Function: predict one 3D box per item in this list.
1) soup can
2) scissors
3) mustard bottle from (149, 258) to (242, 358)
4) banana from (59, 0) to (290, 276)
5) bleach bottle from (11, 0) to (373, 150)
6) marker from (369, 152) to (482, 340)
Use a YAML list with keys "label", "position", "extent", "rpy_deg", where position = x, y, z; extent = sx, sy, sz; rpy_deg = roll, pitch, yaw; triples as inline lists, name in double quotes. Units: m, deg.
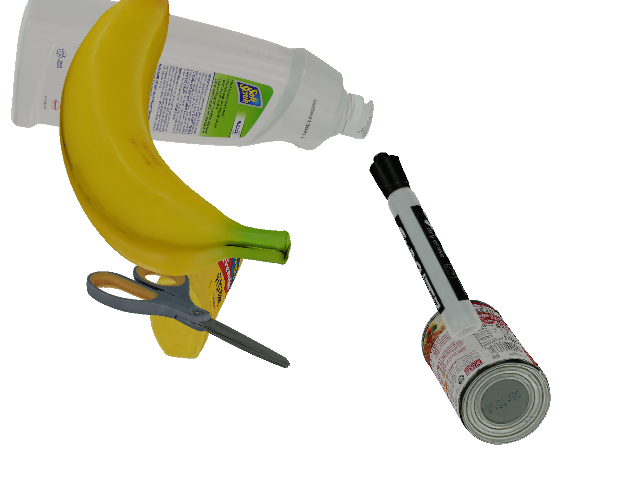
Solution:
- label: "soup can"
  position: [0.120, 0.094, 0.781]
  extent: [0.068, 0.068, 0.102]
  rpy_deg: [0, 21, -10]
- label: "scissors"
  position: [-0.100, 0.056, 0.894]
  extent: [0.202, 0.016, 0.096]
  rpy_deg: [16, 23, 17]
- label: "mustard bottle"
  position: [-0.120, 0.031, 1.109]
  extent: [0.058, 0.096, 0.191]
  rpy_deg: [4, 31, 11]
- label: "banana"
  position: [-0.076, -0.046, 0.450]
  extent: [0.069, 0.037, 0.198]
  rpy_deg: [-8, 45, -20]
- label: "bleach bottle"
  position: [-0.088, -0.107, 0.768]
  extent: [0.250, 0.068, 0.103]
  rpy_deg: [11, -44, -11]
- label: "marker"
  position: [0.058, 0.000, 0.608]
  extent: [0.020, 0.121, 0.020]
  rpy_deg: [-20, -25, -10]
